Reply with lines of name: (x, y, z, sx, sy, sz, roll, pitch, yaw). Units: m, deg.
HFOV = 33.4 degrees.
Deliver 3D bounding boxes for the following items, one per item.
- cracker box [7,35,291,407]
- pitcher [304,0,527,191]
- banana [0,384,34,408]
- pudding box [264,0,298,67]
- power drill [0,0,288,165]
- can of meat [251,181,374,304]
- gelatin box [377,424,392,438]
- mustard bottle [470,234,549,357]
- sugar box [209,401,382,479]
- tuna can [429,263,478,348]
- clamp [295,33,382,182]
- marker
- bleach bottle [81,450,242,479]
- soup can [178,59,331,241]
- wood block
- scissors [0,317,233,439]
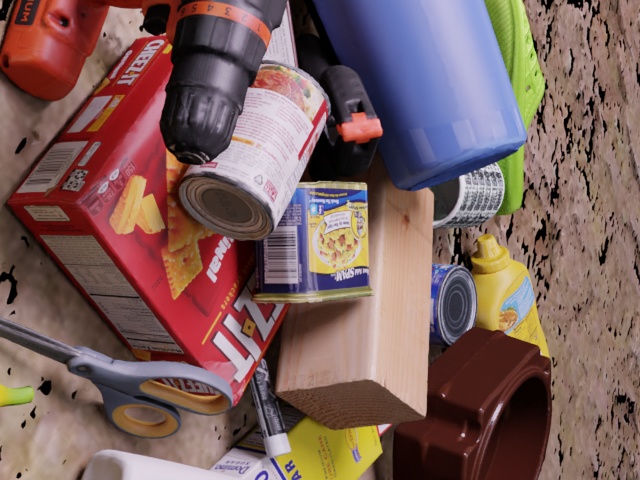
cracker box: (-0.094, -0.011, 0.749, 0.164, 0.072, 0.213, -61, 136, -33)
pitcher: (0.062, -0.163, 0.824, 0.149, 0.145, 0.243, -5, 75, -77)
banana: (-0.229, 0.030, 0.601, 0.069, 0.037, 0.198, -52, 132, -51)
pudding box: (-0.038, -0.136, 0.808, 0.090, 0.039, 0.113, -125, -156, -75)
power drill: (-0.105, -0.127, 0.633, 0.057, 0.188, 0.184, 37, 61, -49)
can of meat: (-0.005, 0.001, 0.766, 0.101, 0.058, 0.084, -2, 91, -57)
gelatin box: (0.056, 0.133, 0.995, 0.089, 0.030, 0.073, -32, 116, -50)
mustard bottle: (0.201, 0.080, 1.165, 0.096, 0.058, 0.191, -40, 123, -40)
sugar box: (-0.018, 0.186, 0.884, 0.175, 0.048, 0.093, -40, 122, -47)
tuna can: (0.127, 0.067, 1.085, 0.085, 0.034, 0.086, -4, 95, -54)
clamp: (0.009, -0.100, 0.786, 0.039, 0.172, 0.120, -17, 96, -12)
marker: (-0.047, 0.108, 0.830, 0.020, 0.020, 0.121, 0, 69, -54)
bleach bottle: (-0.059, 0.225, 0.764, 0.250, 0.068, 0.102, 26, 73, -36)
soup can: (-0.042, -0.058, 0.698, 0.068, 0.069, 0.102, 54, 49, -40)
wood block: (0.033, 0.039, 0.869, 0.090, 0.090, 0.206, 41, 46, -46)
scissors: (-0.156, 0.092, 0.704, 0.201, 0.096, 0.016, 18, 46, -24)
